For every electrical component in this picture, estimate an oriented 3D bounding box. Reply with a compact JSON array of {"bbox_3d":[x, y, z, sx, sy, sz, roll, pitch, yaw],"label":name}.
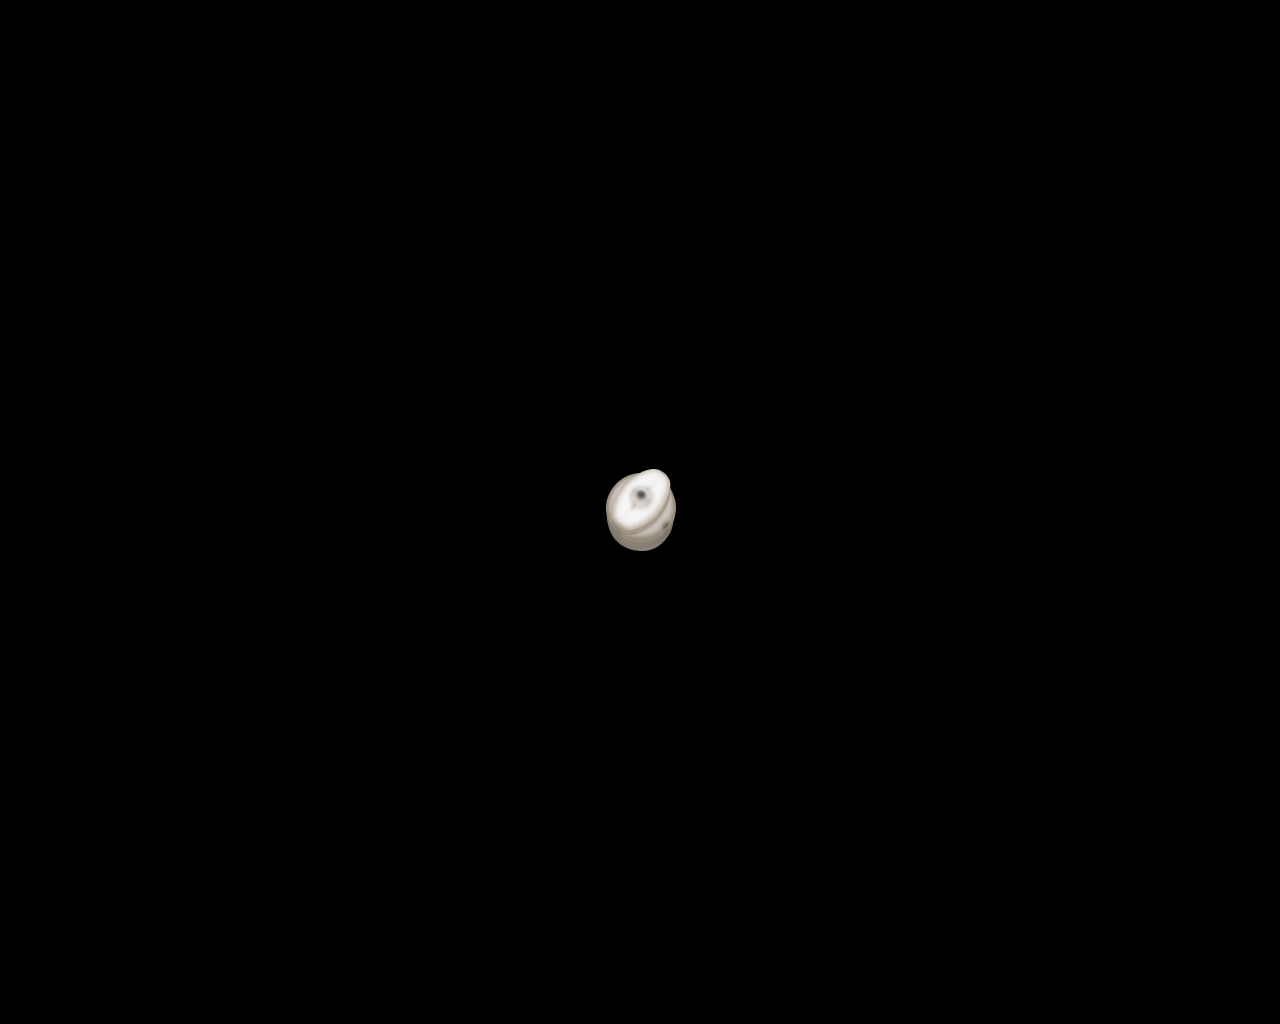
[{"bbox_3d":[0.001,-0.003,0.650,0.043,0.043,0.081,0,-12,0],"label":"electrical component"}]
